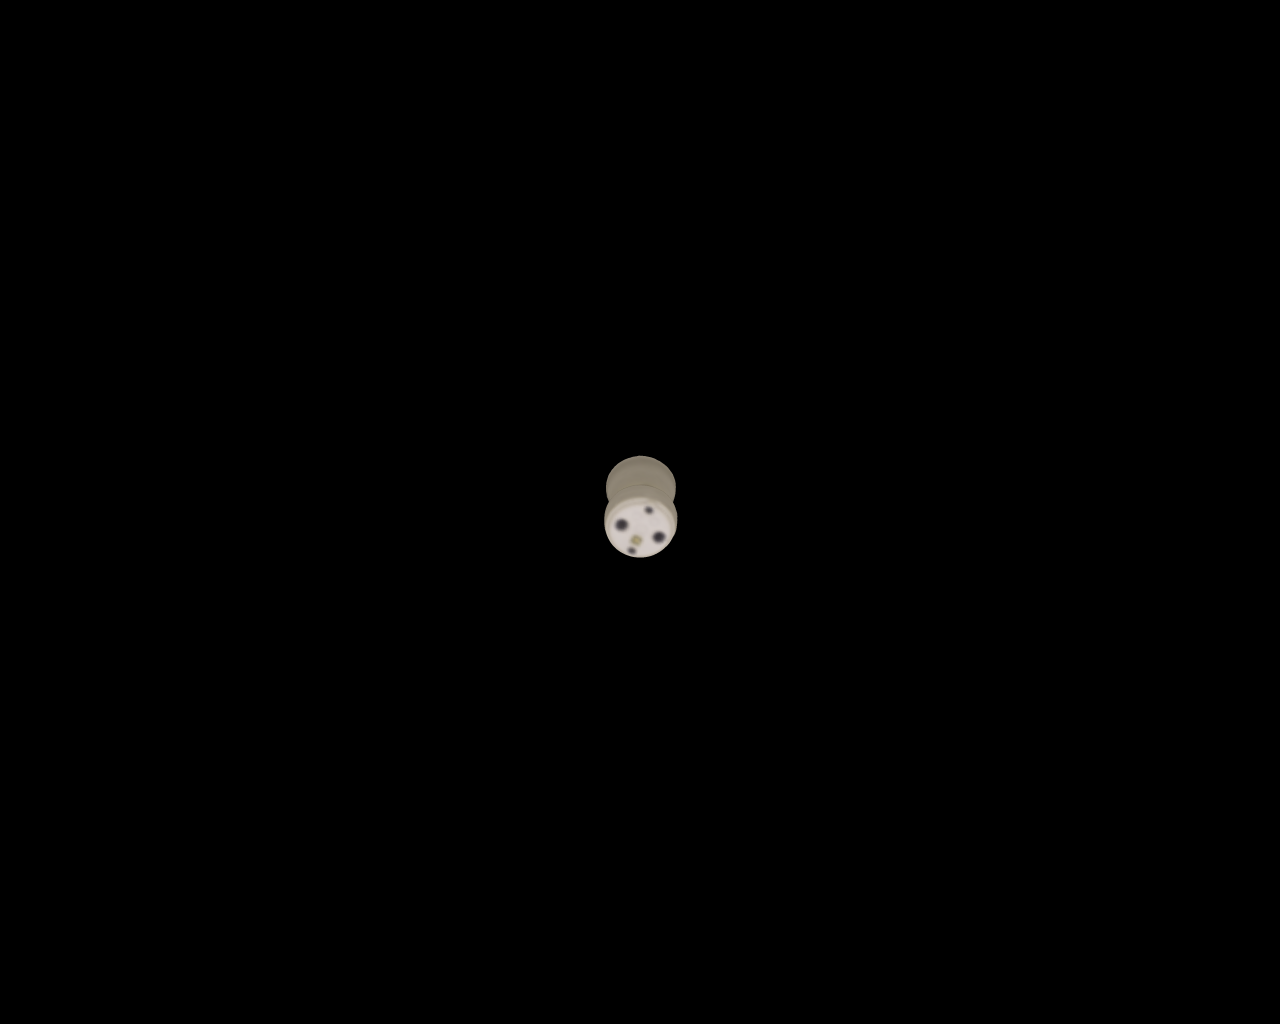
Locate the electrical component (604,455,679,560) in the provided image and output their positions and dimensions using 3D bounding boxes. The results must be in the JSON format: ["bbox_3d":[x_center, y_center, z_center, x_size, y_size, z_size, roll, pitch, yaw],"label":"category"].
[{"bbox_3d":[0.001,-0.003,0.650,0.045,0.044,0.055,0,30,0],"label":"electrical component"}]
